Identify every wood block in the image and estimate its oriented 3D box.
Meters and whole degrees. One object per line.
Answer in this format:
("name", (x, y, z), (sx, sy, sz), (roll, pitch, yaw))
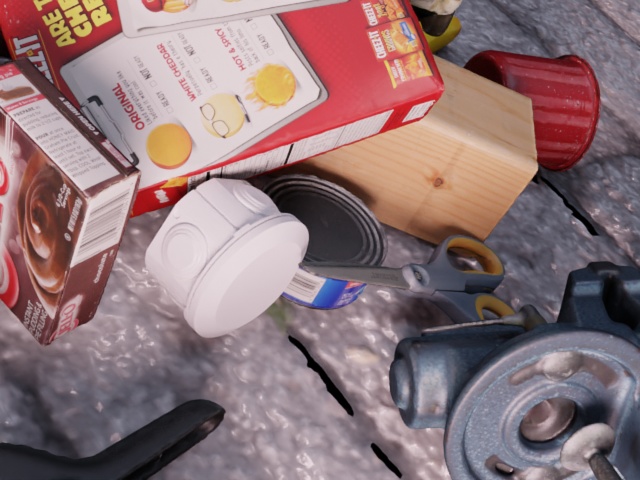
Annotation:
("wood block", (0.031, -0.080, 0.714), (0.206, 0.091, 0.090), (23, 39, -11))

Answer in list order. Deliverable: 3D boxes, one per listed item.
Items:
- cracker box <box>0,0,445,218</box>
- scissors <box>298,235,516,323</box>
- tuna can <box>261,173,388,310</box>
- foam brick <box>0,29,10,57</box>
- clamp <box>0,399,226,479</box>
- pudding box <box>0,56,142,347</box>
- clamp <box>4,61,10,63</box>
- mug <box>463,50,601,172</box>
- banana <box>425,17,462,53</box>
("cracker box", (-0.061, -0.115, 0.596), (0.213, 0.072, 0.164), (-20, 81, -10))
("scissors", (0.068, 0.039, 0.632), (0.201, 0.016, 0.096), (-13, 67, -55))
("tuna can", (-0.004, 0.001, 0.647), (0.086, 0.034, 0.086), (18, 39, -16))
("foam brick", (-0.179, -0.158, 0.672), (0.052, 0.078, 0.051), (3, 48, -32))
("clamp", (-0.098, 0.128, 0.441), (0.171, 0.039, 0.120), (-6, 45, -30))
("pudding box", (-0.138, -0.017, 0.514), (0.090, 0.114, 0.039), (43, 42, 16))
("clamp", (-0.214, -0.076, 0.572), (0.164, 0.036, 0.210), (28, 47, -32))
("mug", (0.151, -0.108, 0.833), (0.081, 0.093, 0.117), (3, 30, -24))
("banana", (0.072, -0.140, 0.851), (0.069, 0.037, 0.197), (25, 37, -6))
